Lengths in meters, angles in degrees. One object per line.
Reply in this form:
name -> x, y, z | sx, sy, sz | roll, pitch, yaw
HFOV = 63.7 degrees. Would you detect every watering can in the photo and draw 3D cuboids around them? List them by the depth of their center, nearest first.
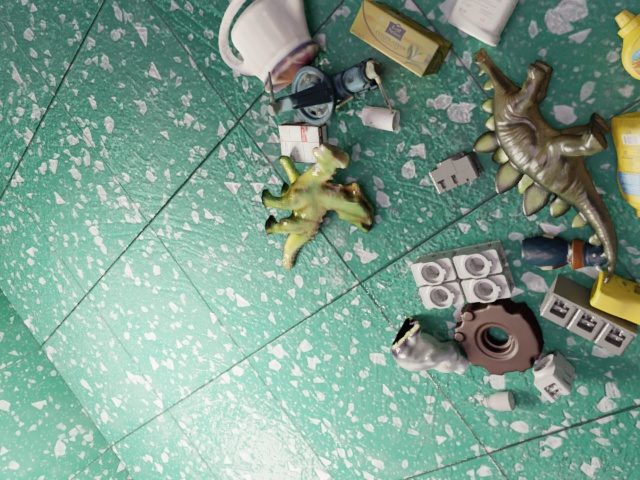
watering can -> -0.081, -0.460, 1.081 | 0.342, 0.105, 0.224 | -35, 90, 35

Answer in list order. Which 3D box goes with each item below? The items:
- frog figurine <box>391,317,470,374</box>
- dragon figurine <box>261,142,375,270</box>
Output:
frog figurine -> 0.244, 0.260, 1.153 | 0.159, 0.124, 0.135 | 41, 158, 0
dragon figurine -> 0.004, -0.060, 1.184 | 0.243, 0.125, 0.400 | 12, 135, 18
